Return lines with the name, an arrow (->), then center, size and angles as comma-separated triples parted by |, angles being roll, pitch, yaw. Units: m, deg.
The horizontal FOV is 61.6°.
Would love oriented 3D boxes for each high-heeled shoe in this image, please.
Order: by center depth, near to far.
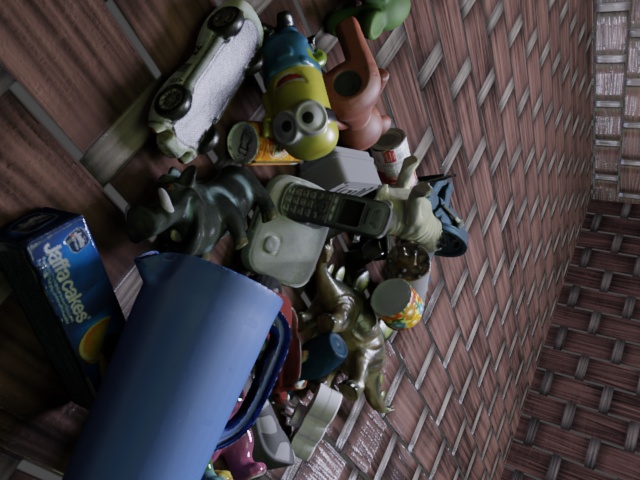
high-heeled shoe -> -0.095, 0.255, 0.779 | 0.248, 0.086, 0.145 | 68, 12, -64

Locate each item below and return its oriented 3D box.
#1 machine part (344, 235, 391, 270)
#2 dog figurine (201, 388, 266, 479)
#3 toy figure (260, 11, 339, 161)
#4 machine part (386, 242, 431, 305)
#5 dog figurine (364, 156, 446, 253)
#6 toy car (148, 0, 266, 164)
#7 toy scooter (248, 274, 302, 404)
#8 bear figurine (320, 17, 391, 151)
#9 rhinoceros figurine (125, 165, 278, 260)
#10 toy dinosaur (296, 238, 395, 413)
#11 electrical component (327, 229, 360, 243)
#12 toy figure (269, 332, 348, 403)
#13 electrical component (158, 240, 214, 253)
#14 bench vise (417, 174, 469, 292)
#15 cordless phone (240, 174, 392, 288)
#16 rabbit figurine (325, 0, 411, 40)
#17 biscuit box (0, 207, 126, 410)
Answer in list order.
machine part -> 0.095, 0.014, 0.987 | 0.139, 0.039, 0.084 | -29, 128, -50
dog figurine -> -0.151, 0.185, 0.630 | 0.108, 0.191, 0.219 | 16, 52, -53
toy figure -> -0.027, -0.186, 0.662 | 0.089, 0.082, 0.180 | 4, 65, -49
machine part -> 0.159, 0.074, 0.978 | 0.079, 0.079, 0.243 | -62, 161, -23
dog figurine -> 0.128, -0.030, 0.941 | 0.190, 0.172, 0.121 | 69, 17, -46
toy car -> -0.122, -0.177, 0.595 | 0.201, 0.056, 0.073 | -64, 150, -18
toy scooter -> -0.065, 0.135, 0.703 | 0.183, 0.075, 0.135 | 71, 12, -58
bear figurine -> 0.041, -0.208, 0.791 | 0.132, 0.120, 0.196 | 59, 4, 9
rhinoceros figurine -> -0.127, -0.034, 0.593 | 0.190, 0.073, 0.112 | -35, 105, -55
toy dinosaur -> 0.064, 0.181, 0.930 | 0.198, 0.105, 0.470 | -46, 136, -40
electrical component -> 0.026, -0.026, 0.830 | 0.102, 0.078, 0.045 | 40, 25, -58
toy figure -> -0.028, 0.192, 0.795 | 0.064, 0.154, 0.058 | 46, 24, -17
electrical component -> -0.162, 0.024, 0.625 | 0.094, 0.021, 0.063 | -55, 139, -32
bench vise -> 0.229, -0.011, 1.107 | 0.223, 0.129, 0.240 | 50, 54, -46
cordless phone -> -0.002, -0.002, 0.708 | 0.088, 0.184, 0.146 | 40, 67, -58
rabbit figurine -> 0.081, -0.362, 0.777 | 0.170, 0.121, 0.159 | 37, 75, -51
biscuit box -> -0.229, 0.071, 0.506 | 0.059, 0.063, 0.202 | -42, 132, -44
